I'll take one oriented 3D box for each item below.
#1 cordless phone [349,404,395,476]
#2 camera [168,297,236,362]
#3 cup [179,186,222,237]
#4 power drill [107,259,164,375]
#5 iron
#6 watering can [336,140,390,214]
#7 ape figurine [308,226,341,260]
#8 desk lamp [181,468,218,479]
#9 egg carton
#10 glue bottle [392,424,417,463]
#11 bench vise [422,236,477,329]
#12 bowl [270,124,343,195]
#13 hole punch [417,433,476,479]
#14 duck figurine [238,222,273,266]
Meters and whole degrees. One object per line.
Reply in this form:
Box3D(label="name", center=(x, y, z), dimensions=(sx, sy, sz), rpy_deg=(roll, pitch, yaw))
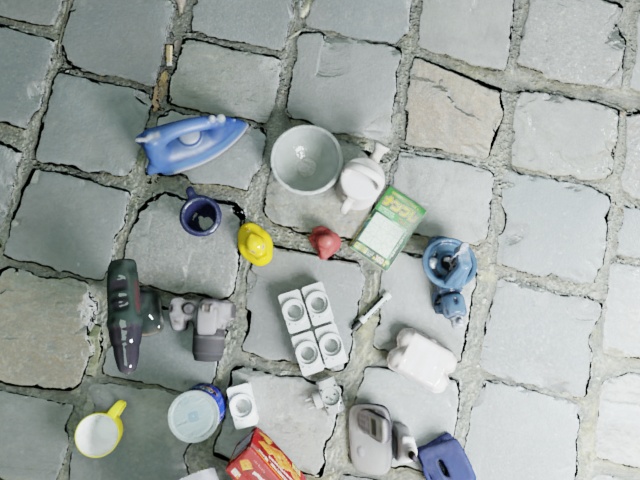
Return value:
Box3D(label="cordless phone", center=(0.115, 0.424, 1.200), dimensions=(0.094, 0.185, 0.147), rpy_deg=(-4, 82, -4))
Box3D(label="camera", center=(-0.260, 0.196, 1.252), dimensions=(0.143, 0.100, 0.137), rpy_deg=(2, 82, -3))
Box3D(label="cup", center=(-0.268, -0.059, 1.289), dimensions=(0.092, 0.095, 0.118), rpy_deg=(-25, 84, -6))
Box3D(label="power drill", center=(-0.388, 0.157, 1.195), dimensions=(0.075, 0.208, 0.230), rpy_deg=(-10, 83, -4))
Box3D(label="iron", center=(-0.288, -0.241, 1.289), dimensions=(0.258, 0.141, 0.118), rpy_deg=(-21, 84, -6))
Box3D(label="watering can", center=(0.094, -0.140, 1.272), dimensions=(0.101, 0.194, 0.173), rpy_deg=(9, 82, -2))
Box3D(label="ape figurine", center=(0.012, 0.005, 1.299), dimensions=(0.076, 0.092, 0.078), rpy_deg=(5, 82, -2))
Box3D(label="desk lamp", center=(-0.231, 0.553, 1.147), dimensions=(0.118, 0.213, 0.203), rpy_deg=(-23, 84, -6))
Box3D(label="egg carton", center=(0.230, 0.269, 1.287), dimensions=(0.150, 0.069, 0.107), rpy_deg=(28, 81, 1))
Box3D(label="glue bottle", center=(0.182, 0.440, 1.208), dimensions=(0.037, 0.173, 0.078), rpy_deg=(-2, 82, -3))
Box3D(label="bench vise", center=(0.302, 0.081, 1.241), dimensions=(0.121, 0.219, 0.207), rpy_deg=(-24, 84, -6))
Box3D(label="bowl", center=(-0.031, -0.178, 1.330), dimensions=(0.167, 0.074, 0.167), rpy_deg=(1, 82, -3))
Box3D(label="hole punch", center=(0.273, 0.493, 1.248), dimensions=(0.101, 0.091, 0.108), rpy_deg=(-25, 84, -6))
Box3D(label="duck figurine", center=(-0.148, 0.006, 1.292), dimensions=(0.077, 0.086, 0.104), rpy_deg=(-26, 84, -6))
